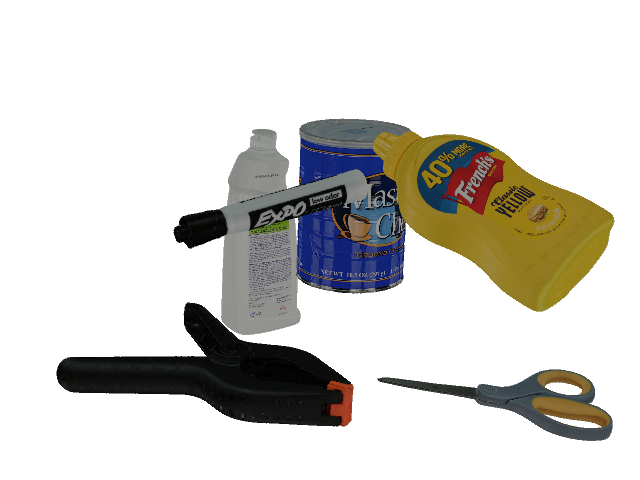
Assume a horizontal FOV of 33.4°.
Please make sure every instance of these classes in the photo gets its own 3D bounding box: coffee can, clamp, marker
[{"bbox_3d":[0.030,-0.034,0.986,0.103,0.140,0.103,2,17,-1],"label":"coffee can"},{"bbox_3d":[-0.066,0.094,0.801,0.210,0.036,0.164,9,19,22],"label":"clamp"},{"bbox_3d":[-0.028,-0.019,0.620,0.121,0.020,0.020,-16,7,-25],"label":"marker"}]

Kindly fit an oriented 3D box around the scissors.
[{"bbox_3d":[0.159,0.129,0.944,0.202,0.016,0.096,16,28,14],"label":"scissors"}]

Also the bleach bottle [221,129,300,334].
[{"bbox_3d":[-0.069,-0.013,1.313,0.102,0.251,0.068,-11,25,-35],"label":"bleach bottle"}]

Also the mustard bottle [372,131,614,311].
[{"bbox_3d":[0.117,-0.030,0.809,0.192,0.058,0.096,35,60,27],"label":"mustard bottle"}]
